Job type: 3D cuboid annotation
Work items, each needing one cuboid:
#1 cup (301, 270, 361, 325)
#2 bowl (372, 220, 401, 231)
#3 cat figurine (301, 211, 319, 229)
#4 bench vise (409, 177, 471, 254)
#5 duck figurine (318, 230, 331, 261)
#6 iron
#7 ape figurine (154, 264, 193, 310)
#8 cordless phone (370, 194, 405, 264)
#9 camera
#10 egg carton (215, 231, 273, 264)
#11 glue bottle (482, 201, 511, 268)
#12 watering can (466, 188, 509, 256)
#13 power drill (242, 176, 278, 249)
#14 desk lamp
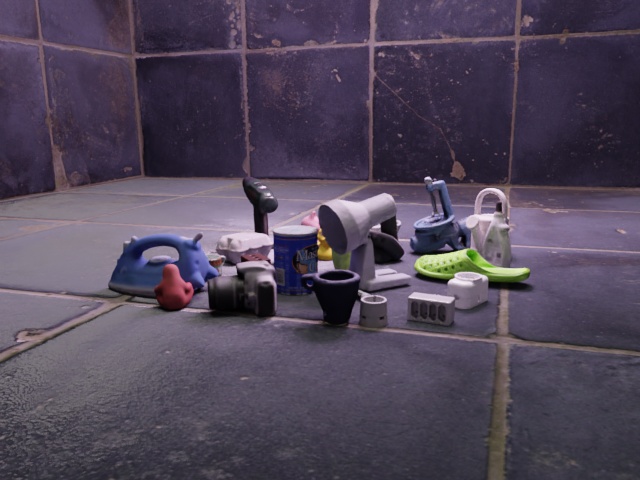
[{"bbox_3d":[0.018,0.111,1.092,0.117,0.095,0.092,3,13,18],"label":"cup"},{"bbox_3d":[0.166,-0.022,1.766,0.167,0.075,0.167,0,12,0],"label":"bowl"},{"bbox_3d":[-0.032,-0.027,1.693,0.067,0.118,0.128,3,13,18],"label":"cat figurine"},{"bbox_3d":[0.360,-0.073,1.651,0.208,0.220,0.121,-6,13,-23],"label":"bench vise"},{"bbox_3d":[0.015,0.006,1.615,0.077,0.086,0.104,-3,12,-11],"label":"duck figurine"},{"bbox_3d":[-0.368,0.048,1.295,0.258,0.141,0.119,2,12,11],"label":"iron"},{"bbox_3d":[-0.306,0.094,1.192,0.078,0.092,0.076,-1,12,-2],"label":"ape figurine"},{"bbox_3d":[0.161,-0.038,1.577,0.094,0.185,0.147,-11,16,-40],"label":"cordless phone"},{"bbox_3d":[-0.161,0.092,1.175,0.137,0.101,0.143,-3,12,-12],"label":"camera"},{"bbox_3d":[-0.211,0.020,1.599,0.107,0.069,0.151,9,15,39],"label":"egg carton"},{"bbox_3d":[0.459,-0.014,1.477,0.037,0.173,0.077,-8,14,-33],"label":"glue bottle"},{"bbox_3d":[0.464,-0.044,1.567,0.100,0.194,0.173,5,13,25],"label":"watering can"},{"bbox_3d":[-0.188,-0.081,1.737,0.076,0.208,0.229,-6,13,-25],"label":"power drill"},{"bbox_3d":[0.101,0.004,1.310,0.204,0.213,0.117,-7,14,-28],"label":"desk lamp"}]
